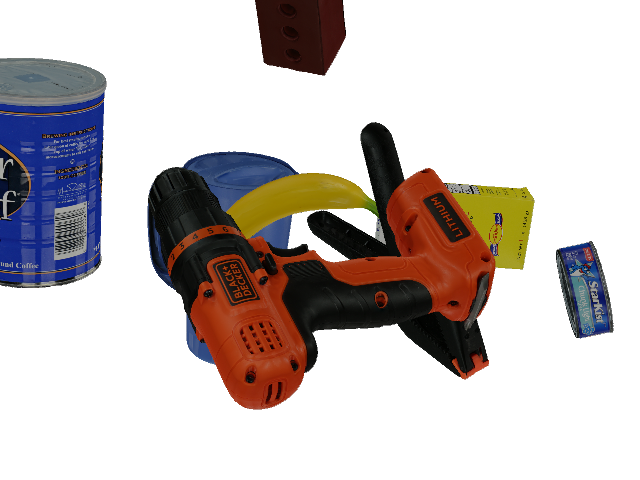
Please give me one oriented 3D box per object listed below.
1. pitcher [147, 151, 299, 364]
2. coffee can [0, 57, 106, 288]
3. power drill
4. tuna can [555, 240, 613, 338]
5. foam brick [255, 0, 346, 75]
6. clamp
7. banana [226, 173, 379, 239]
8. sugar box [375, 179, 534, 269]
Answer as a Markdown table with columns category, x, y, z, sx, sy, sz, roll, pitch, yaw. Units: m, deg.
| category | x | y | z | sx | sy | sz | roll | pitch | yaw |
| --- | --- | --- | --- | --- | --- | --- | --- | --- | --- |
| pitcher | -0.112 | 0.023 | 1.272 | 0.149 | 0.243 | 0.144 | 21 | 26 | 32 |
| coffee can | -0.207 | -0.051 | 0.767 | 0.103 | 0.140 | 0.103 | 5 | 23 | -2 |
| power drill | -0.001 | 0.009 | 0.668 | 0.187 | 0.184 | 0.057 | -14 | -39 | -20 |
| tuna can | 0.241 | 0.046 | 0.977 | 0.034 | 0.086 | 0.086 | -12 | -2 | 8 |
| foam brick | -0.014 | -0.172 | 0.803 | 0.053 | 0.051 | 0.078 | 13 | -35 | 15 |
| clamp | 0.070 | 0.015 | 0.867 | 0.036 | 0.210 | 0.165 | -27 | -22 | -27 |
| banana | -0.038 | -0.028 | 1.058 | 0.198 | 0.069 | 0.037 | -13 | 21 | 25 |
| sugar box | 0.155 | -0.019 | 1.256 | 0.176 | 0.093 | 0.048 | 2 | 23 | -4 |
